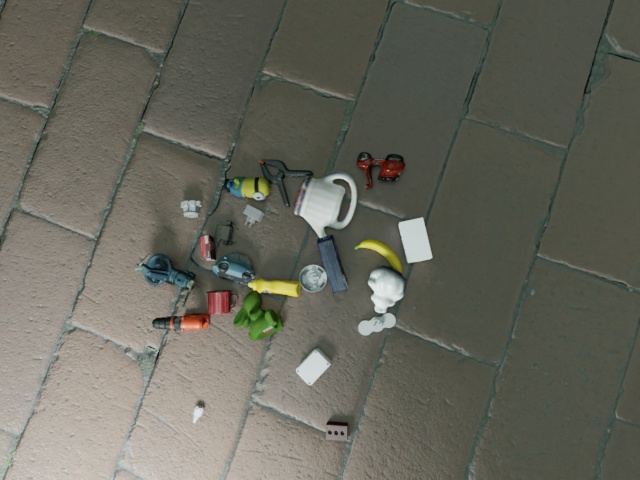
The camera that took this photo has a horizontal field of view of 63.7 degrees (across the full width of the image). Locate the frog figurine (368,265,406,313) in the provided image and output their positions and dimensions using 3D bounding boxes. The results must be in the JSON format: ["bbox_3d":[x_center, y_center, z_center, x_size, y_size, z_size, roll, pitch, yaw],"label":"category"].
[{"bbox_3d":[0.230,0.178,1.842,0.137,0.122,0.161,30,75,-9],"label":"frog figurine"}]

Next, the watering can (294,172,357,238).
[{"bbox_3d":[0.006,-0.097,1.918,0.225,0.104,0.347,19,93,7],"label":"watering can"}]
